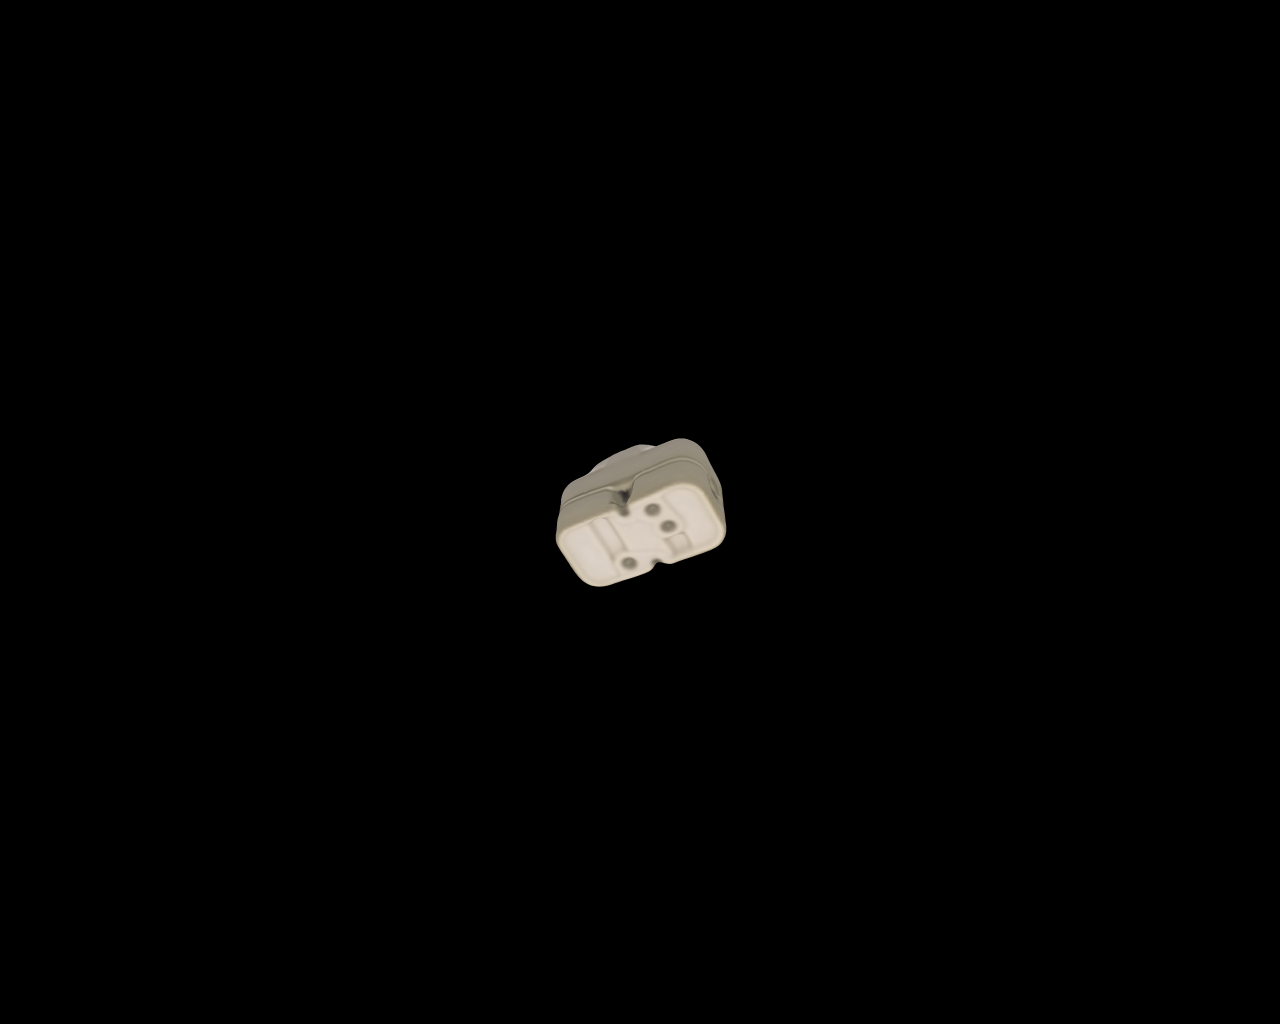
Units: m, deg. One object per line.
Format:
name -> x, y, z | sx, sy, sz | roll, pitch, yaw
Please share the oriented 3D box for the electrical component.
electrical component -> 0.001, -0.003, 0.650 | 0.095, 0.053, 0.059 | -21, 34, 15
